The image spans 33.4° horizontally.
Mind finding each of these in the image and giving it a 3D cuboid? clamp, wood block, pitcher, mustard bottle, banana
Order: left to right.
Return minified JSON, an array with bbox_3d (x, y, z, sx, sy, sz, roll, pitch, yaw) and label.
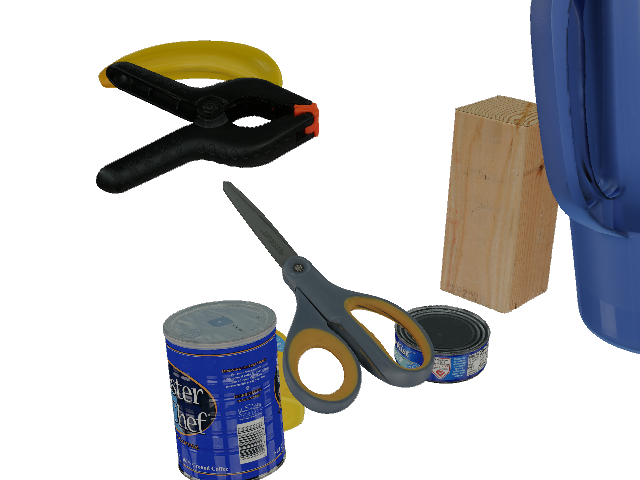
[{"bbox_3d":[-0.117,-0.166,1.031,0.198,0.037,0.069,9,45,19],"label":"banana"},{"bbox_3d":[-0.090,-0.097,0.814,0.171,0.120,0.039,-8,-27,-8],"label":"clamp"},{"bbox_3d":[-0.076,0.147,1.244,0.096,0.058,0.191,-4,30,-6],"label":"mustard bottle"},{"bbox_3d":[0.196,-0.040,1.145,0.090,0.206,0.090,21,28,37],"label":"wood block"},{"bbox_3d":[0.181,-0.061,0.561,0.149,0.243,0.145,-5,22,5],"label":"pitcher"}]

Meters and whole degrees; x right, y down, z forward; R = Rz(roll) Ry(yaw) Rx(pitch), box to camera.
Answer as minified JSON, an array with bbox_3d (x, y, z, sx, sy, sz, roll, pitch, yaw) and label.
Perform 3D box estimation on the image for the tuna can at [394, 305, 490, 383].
[{"bbox_3d":[0.109,0.093,0.966,0.086,0.034,0.086,0,26,0],"label":"tuna can"}]

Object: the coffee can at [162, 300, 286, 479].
[{"bbox_3d":[-0.087,0.138,0.981,0.103,0.140,0.103,-3,17,1],"label":"coffee can"}]

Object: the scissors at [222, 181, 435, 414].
[{"bbox_3d":[-0.021,0.035,0.652,0.202,0.016,0.096,34,55,28],"label":"scissors"}]
